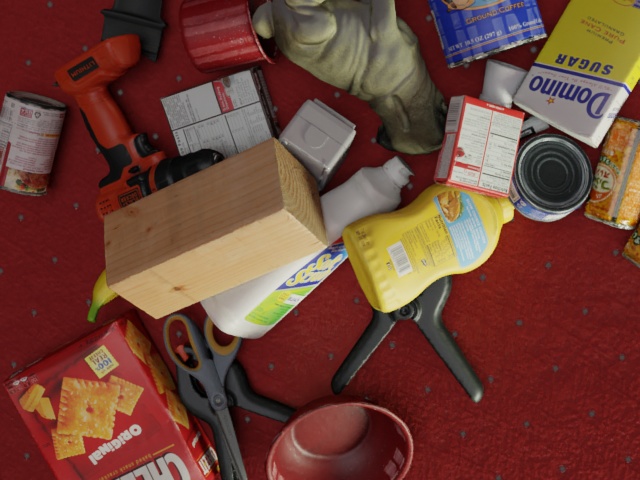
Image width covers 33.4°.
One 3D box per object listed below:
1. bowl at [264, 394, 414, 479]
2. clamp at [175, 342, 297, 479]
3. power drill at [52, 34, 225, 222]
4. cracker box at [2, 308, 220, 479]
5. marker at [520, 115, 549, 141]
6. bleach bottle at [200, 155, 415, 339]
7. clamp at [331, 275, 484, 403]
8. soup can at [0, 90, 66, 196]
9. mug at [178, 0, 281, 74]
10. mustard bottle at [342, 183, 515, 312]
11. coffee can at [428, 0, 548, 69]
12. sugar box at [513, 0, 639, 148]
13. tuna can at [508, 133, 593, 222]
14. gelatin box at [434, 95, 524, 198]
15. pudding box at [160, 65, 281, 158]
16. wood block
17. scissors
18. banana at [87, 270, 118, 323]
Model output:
[{"bbox_3d":[0.017,0.221,1.153,0.162,0.055,0.162,-5,123,-8],"label":"bowl"},{"bbox_3d":[-0.109,0.192,1.197,0.171,0.039,0.120,41,88,7],"label":"clamp"},{"bbox_3d":[-0.195,-0.118,1.132,0.185,0.057,0.187,-19,93,35],"label":"power drill"},{"bbox_3d":[-0.235,0.210,1.210,0.164,0.072,0.213,-28,93,14],"label":"cracker box"},{"bbox_3d":[0.178,-0.100,1.108,0.121,0.020,0.020,-24,94,14],"label":"marker"},{"bbox_3d":[-0.007,0.001,1.118,0.251,0.102,0.068,-41,65,14],"label":"bleach bottle"},{"bbox_3d":[0.083,0.078,1.146,0.165,0.036,0.210,-6,96,11],"label":"clamp"},{"bbox_3d":[-0.324,-0.107,1.178,0.068,0.068,0.102,18,101,7],"label":"soup can"},{"bbox_3d":[-0.095,-0.231,1.111,0.082,0.093,0.117,-10,66,17],"label":"mug"},{"bbox_3d":[0.124,-0.008,1.090,0.191,0.058,0.096,-26,99,-13],"label":"mustard bottle"},{"bbox_3d":[0.154,-0.251,1.046,0.103,0.102,0.140,-17,96,13],"label":"coffee can"},{"bbox_3d":[0.274,-0.189,1.046,0.093,0.048,0.176,32,96,24],"label":"sugar box"},{"bbox_3d":[0.230,-0.064,1.079,0.086,0.034,0.086,2,78,-8],"label":"tuna can"},{"bbox_3d":[0.157,-0.091,1.052,0.073,0.030,0.089,12,90,-25],"label":"gelatin box"},{"bbox_3d":[-0.105,-0.128,1.149,0.114,0.039,0.090,-16,97,16],"label":"pudding box"},{"bbox_3d":[-0.107,-0.008,1.074,0.206,0.090,0.090,-23,54,19],"label":"wood block"},{"bbox_3d":[-0.098,0.159,1.171,0.096,0.016,0.202,-33,82,-2],"label":"scissors"},{"bbox_3d":[-0.172,0.028,1.180,0.198,0.037,0.069,-23,72,7],"label":"banana"}]
